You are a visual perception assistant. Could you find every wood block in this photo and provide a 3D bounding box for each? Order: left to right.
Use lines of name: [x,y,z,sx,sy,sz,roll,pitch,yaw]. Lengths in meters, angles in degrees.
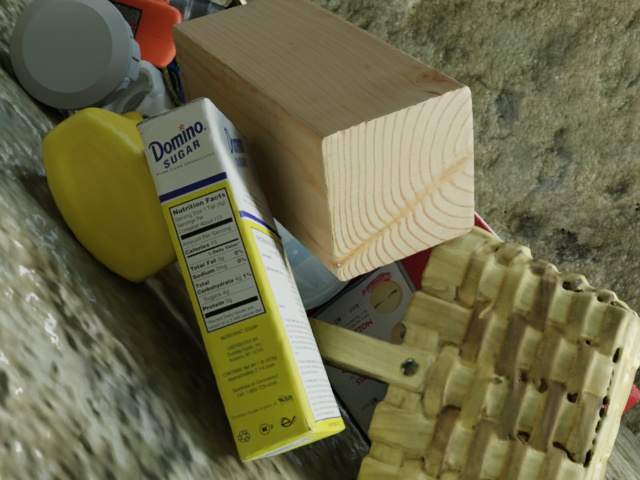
wood block: [-0.004,-0.071,0.637,0.206,0.090,0.090,42,-34,51]

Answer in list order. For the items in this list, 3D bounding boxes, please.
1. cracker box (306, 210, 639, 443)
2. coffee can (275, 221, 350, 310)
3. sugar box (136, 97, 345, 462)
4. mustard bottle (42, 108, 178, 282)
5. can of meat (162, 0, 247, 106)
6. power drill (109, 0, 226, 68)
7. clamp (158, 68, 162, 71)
cracker box: [0.095,0.082,0.769,0.214,0.164,0.072,53,12,34]
coffee can: [-0.037,-0.024,0.803,0.102,0.103,0.140,42,10,-33]
sugar box: [-0.040,0.023,0.555,0.093,0.048,0.176,42,27,-77]
mustard bottle: [-0.103,-0.033,0.655,0.096,0.058,0.191,56,7,-2]
can of meat: [-0.069,-0.130,0.805,0.057,0.084,0.102,44,9,-26]
power drill: [-0.159,-0.202,0.960,0.184,0.057,0.187,13,16,-9]
clamp: [-0.108,-0.086,0.950,0.210,0.036,0.164,49,9,-10]
